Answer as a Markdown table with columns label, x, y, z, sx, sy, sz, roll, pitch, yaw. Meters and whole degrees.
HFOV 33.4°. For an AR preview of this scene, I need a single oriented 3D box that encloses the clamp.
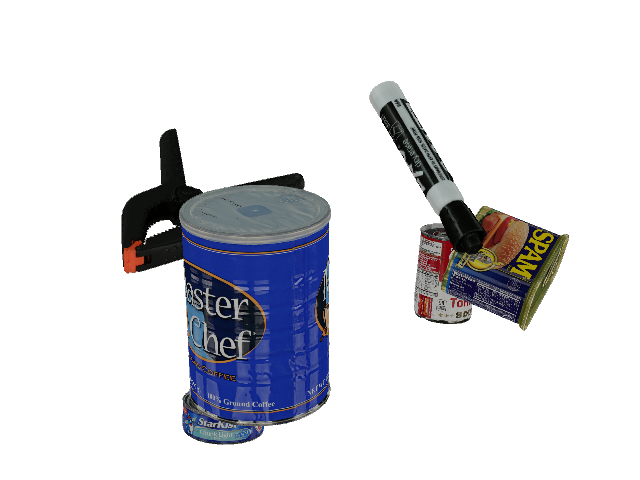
| label | x | y | z | sx | sy | sz | roll | pitch | yaw |
| --- | --- | --- | --- | --- | --- | --- | --- | --- | --- |
| clamp | -0.136 | -0.039 | 1.041 | 0.165 | 0.036 | 0.209 | 25 | 42 | 22 |

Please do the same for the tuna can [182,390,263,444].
| label | x | y | z | sx | sy | sz | roll | pitch | yaw |
| --- | --- | --- | --- | --- | --- | --- | --- | --- | --- |
| tuna can | -0.100 | 0.179 | 1.099 | 0.086 | 0.034 | 0.086 | 3 | 12 | -1 |

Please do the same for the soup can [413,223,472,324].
| label | x | y | z | sx | sy | sz | roll | pitch | yaw |
| --- | --- | --- | --- | --- | --- | --- | --- | --- | --- |
| soup can | 0.144 | 0.038 | 1.227 | 0.068 | 0.102 | 0.068 | 3 | 15 | -1 |

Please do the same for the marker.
| label | x | y | z | sx | sy | sz | roll | pitch | yaw |
| --- | --- | --- | --- | --- | --- | --- | --- | --- | --- |
| marker | 0.058 | -0.040 | 0.584 | 0.020 | 0.121 | 0.020 | -17 | -35 | -13 |

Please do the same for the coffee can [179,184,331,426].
| label | x | y | z | sx | sy | sz | roll | pitch | yaw |
| --- | --- | --- | --- | --- | --- | --- | --- | --- | --- |
| coffee can | -0.044 | 0.043 | 0.745 | 0.103 | 0.140 | 0.103 | 0 | 21 | 0 |

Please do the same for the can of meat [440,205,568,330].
| label | x | y | z | sx | sy | sz | roll | pitch | yaw |
| --- | --- | --- | --- | --- | --- | --- | --- | --- | --- |
| can of meat | 0.168 | 0.022 | 0.975 | 0.084 | 0.057 | 0.102 | 23 | 46 | 18 |
